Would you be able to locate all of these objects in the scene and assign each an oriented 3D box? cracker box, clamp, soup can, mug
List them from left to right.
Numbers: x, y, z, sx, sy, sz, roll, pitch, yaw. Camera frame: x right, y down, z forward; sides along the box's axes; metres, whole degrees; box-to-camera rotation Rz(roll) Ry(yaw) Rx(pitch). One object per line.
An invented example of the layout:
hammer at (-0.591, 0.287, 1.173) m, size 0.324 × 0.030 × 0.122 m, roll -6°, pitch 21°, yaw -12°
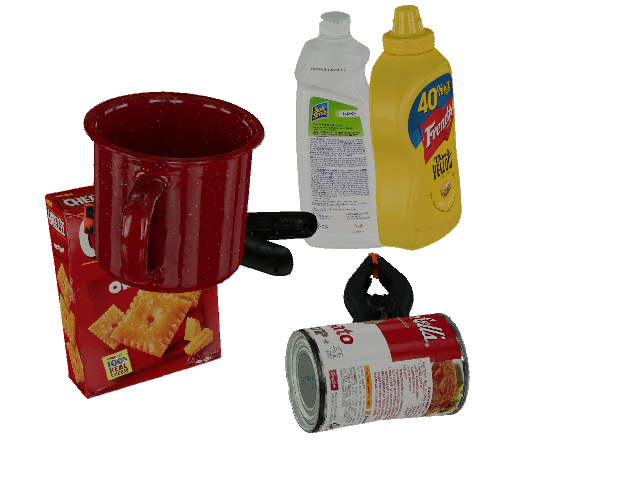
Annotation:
cracker box at (-0.195, 0.044, 1.145) m, size 0.163 × 0.214 × 0.072 m, roll -14°, pitch 25°, yaw -28°
mug at (-0.081, -0.019, 0.559) m, size 0.093 × 0.081 × 0.117 m, roll 8°, pitch 28°, yaw 2°
clamp at (-0.108, -0.006, 0.937) m, size 0.210 × 0.036 × 0.164 m, roll 5°, pitch 12°, yaw 0°
soup can at (0.035, 0.086, 0.692) m, size 0.102 × 0.068 × 0.069 m, roll -5°, pitch 2°, yaw -20°
clamp at (0.077, 0.084, 1.194) m, size 0.120 × 0.171 × 0.039 m, roll 7°, pitch -43°, yaw 0°

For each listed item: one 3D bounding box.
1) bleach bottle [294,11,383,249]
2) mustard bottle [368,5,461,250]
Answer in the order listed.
bleach bottle at (0.025, -0.114, 1.116) m, size 0.102 × 0.251 × 0.068 m, roll -1°, pitch 30°, yaw 1°
mustard bottle at (0.077, -0.096, 0.873) m, size 0.058 × 0.191 × 0.096 m, roll 10°, pitch 29°, yaw 34°
